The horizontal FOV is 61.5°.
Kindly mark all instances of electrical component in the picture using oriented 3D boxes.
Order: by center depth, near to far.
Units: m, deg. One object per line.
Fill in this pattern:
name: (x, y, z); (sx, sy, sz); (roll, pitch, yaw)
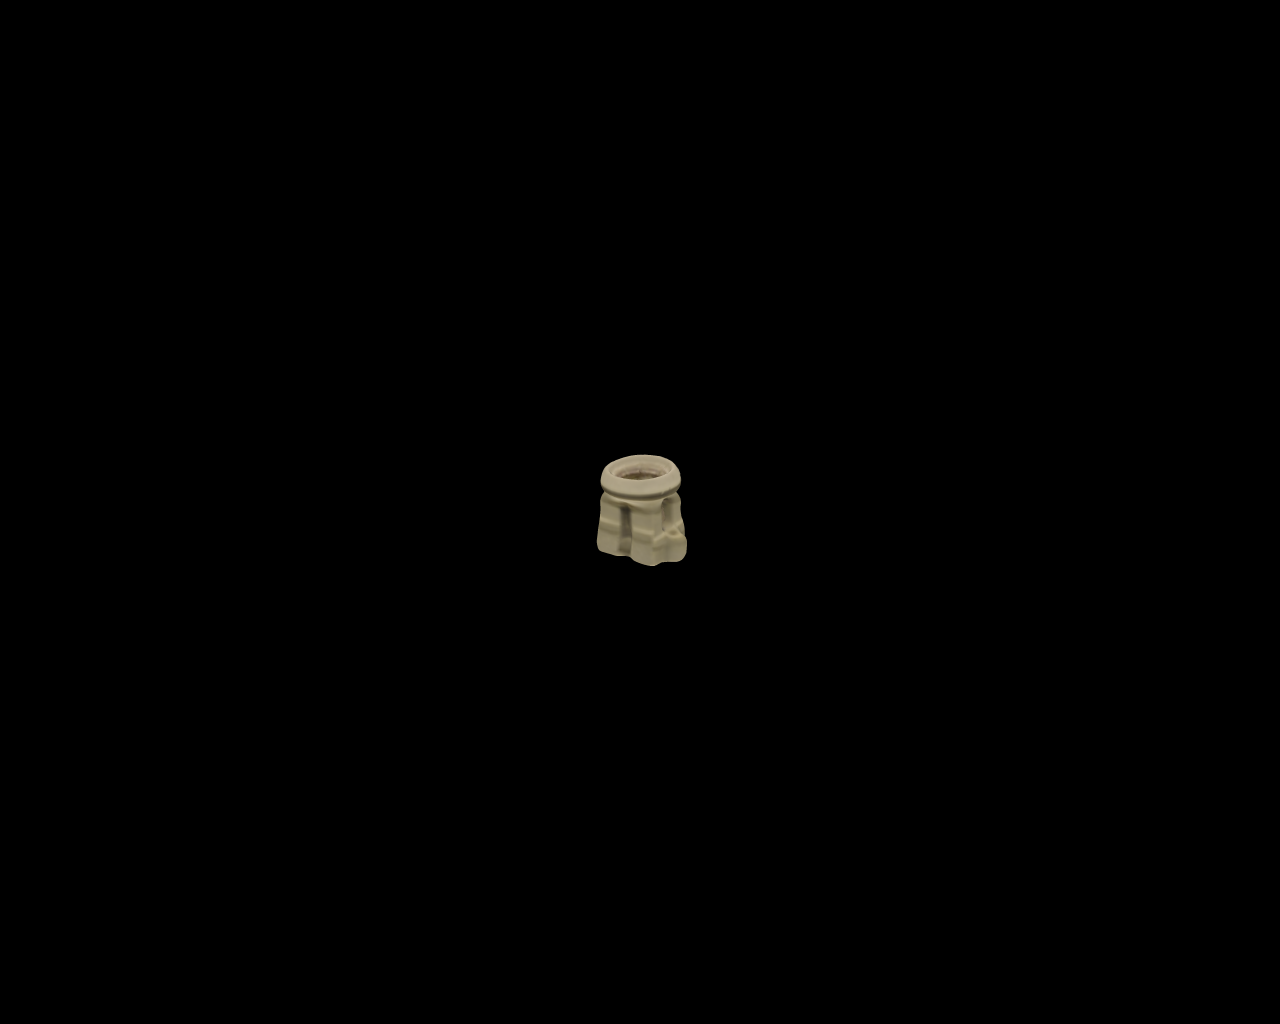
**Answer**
electrical component: (0.001, -0.003, 0.650); (0.066, 0.055, 0.048); (14, 27, 29)
